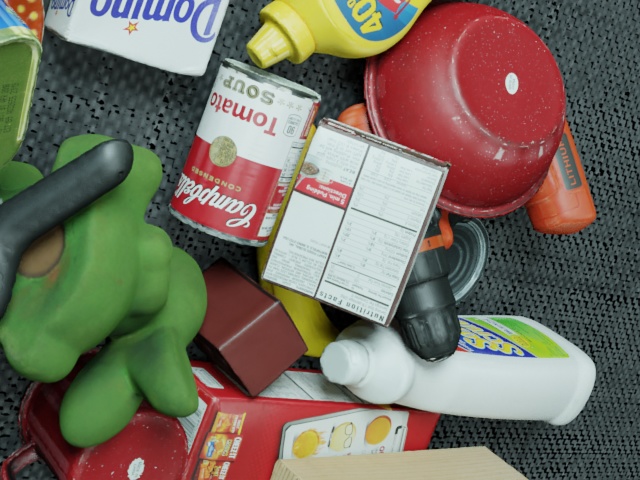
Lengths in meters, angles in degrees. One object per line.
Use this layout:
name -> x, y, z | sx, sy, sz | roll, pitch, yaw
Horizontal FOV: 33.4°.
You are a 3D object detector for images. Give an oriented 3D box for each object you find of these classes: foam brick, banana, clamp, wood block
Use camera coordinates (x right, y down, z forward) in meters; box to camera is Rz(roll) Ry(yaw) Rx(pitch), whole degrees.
foam brick -> -0.055, 0.058, 0.716 | 0.051, 0.078, 0.053 | -40, 128, -15
banana -> -0.016, 0.014, 0.753 | 0.069, 0.037, 0.198 | -40, 132, -37
clamp -> -0.183, -0.010, 0.548 | 0.171, 0.120, 0.039 | -50, 149, -1
wood block -> 0.063, 0.213, 0.771 | 0.205, 0.091, 0.090 | 5, 109, -38

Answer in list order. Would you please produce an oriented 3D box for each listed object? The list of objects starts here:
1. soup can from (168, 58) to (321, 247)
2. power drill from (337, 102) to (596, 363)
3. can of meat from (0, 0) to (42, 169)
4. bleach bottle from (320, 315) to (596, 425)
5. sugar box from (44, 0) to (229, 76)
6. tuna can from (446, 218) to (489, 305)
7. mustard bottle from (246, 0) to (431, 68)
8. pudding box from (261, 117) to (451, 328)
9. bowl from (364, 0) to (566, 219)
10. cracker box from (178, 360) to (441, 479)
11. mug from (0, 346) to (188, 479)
soup can -> -0.047, -0.055, 0.674 | 0.068, 0.069, 0.102 | 13, 103, -38
power drill -> 0.111, -0.021, 0.765 | 0.187, 0.057, 0.184 | -15, 88, -33
can of meat -> -0.177, -0.084, 0.492 | 0.057, 0.084, 0.102 | -29, 159, -37
bleach bottle -> 0.101, 0.097, 0.806 | 0.250, 0.103, 0.068 | 7, 112, -46
sugar box -> -0.084, -0.188, 0.603 | 0.093, 0.048, 0.176 | 10, 104, -38
tuna can -> 0.088, 0.012, 0.822 | 0.086, 0.034, 0.086 | -15, 119, -29
mustard bottle -> 0.031, -0.173, 0.679 | 0.191, 0.058, 0.096 | -40, 118, -12
pudding box -> 0.023, -0.011, 0.685 | 0.090, 0.039, 0.113 | 21, 103, 5
bowl -> 0.112, -0.098, 0.721 | 0.161, 0.055, 0.162 | 7, 74, -27
cracker box -> -0.032, 0.179, 0.793 | 0.213, 0.072, 0.164 | 10, 106, -38
mug -> -0.147, 0.132, 0.684 | 0.117, 0.082, 0.093 | -25, 123, -24
